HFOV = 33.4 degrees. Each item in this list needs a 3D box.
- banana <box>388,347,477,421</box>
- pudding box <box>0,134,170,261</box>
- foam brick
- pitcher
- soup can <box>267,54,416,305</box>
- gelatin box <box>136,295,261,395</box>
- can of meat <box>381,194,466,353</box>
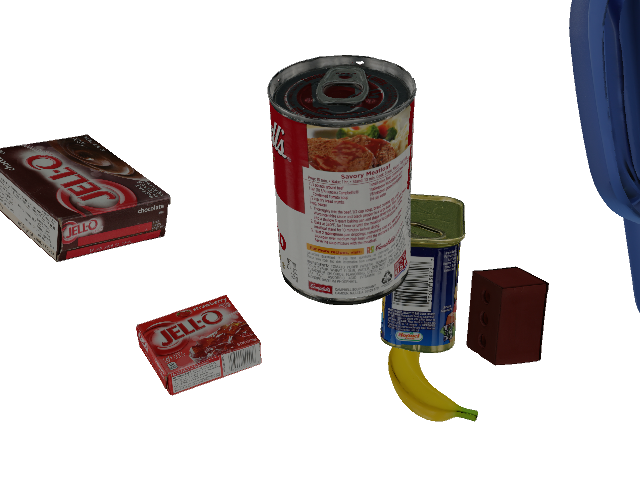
[{"bbox_3d":[0.114,0.160,1.246,0.069,0.037,0.198,9,22,-20],"label":"banana"},{"bbox_3d":[-0.176,-0.033,0.757,0.089,0.039,0.114,-15,36,-42],"label":"pudding box"},{"bbox_3d":[0.171,0.069,0.985,0.051,0.078,0.053,-6,18,-24],"label":"foam brick"},{"bbox_3d":[0.215,-0.065,0.590,0.149,0.243,0.145,-7,22,11],"label":"pitcher"},{"bbox_3d":[0.011,-0.029,0.513,0.068,0.102,0.068,-2,34,1],"label":"soup can"},{"bbox_3d":[-0.106,0.090,0.929,0.089,0.030,0.073,-17,39,-22],"label":"gelatin box"},{"bbox_3d":[0.071,0.022,0.754,0.057,0.084,0.102,3,19,6],"label":"can of meat"}]
